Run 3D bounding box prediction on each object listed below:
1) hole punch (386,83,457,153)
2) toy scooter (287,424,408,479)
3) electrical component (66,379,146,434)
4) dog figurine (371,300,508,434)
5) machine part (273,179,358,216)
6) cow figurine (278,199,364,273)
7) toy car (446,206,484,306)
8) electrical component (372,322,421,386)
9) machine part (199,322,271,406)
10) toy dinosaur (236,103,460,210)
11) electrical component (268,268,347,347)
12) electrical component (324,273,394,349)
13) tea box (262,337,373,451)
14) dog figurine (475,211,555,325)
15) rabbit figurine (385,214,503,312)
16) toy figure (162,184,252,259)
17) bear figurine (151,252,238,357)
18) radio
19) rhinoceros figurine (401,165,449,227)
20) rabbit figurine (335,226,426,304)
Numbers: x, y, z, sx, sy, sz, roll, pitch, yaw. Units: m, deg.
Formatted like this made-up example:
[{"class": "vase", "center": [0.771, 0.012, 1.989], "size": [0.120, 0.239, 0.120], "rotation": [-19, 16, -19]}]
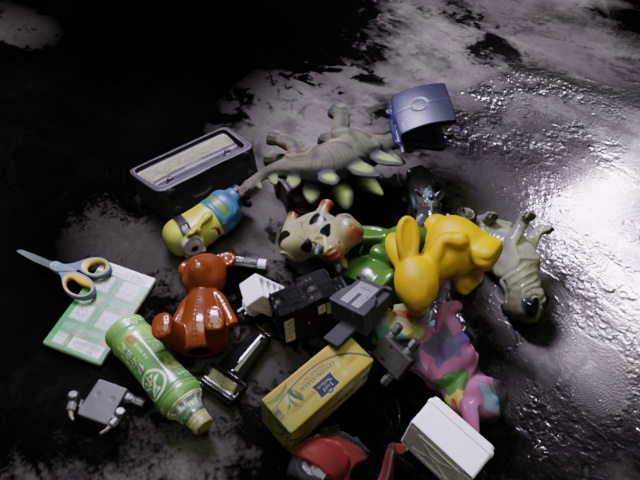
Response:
[{"class": "hole punch", "center": [0.197, -0.241, 1.043], "size": [0.116, 0.092, 0.142], "rotation": [0, 59, -12]}, {"class": "toy scooter", "center": [0.053, 0.325, 0.766], "size": [0.184, 0.075, 0.135], "rotation": [31, 57, 14]}, {"class": "electrical component", "center": [-0.328, 0.251, 0.812], "size": [0.102, 0.045, 0.078], "rotation": [22, 55, 12]}, {"class": "dog figurine", "center": [0.187, 0.210, 0.846], "size": [0.192, 0.108, 0.219], "rotation": [-3, 56, -7]}, {"class": "machine part", "center": [-0.008, -0.119, 1.114], "size": [0.179, 0.056, 0.179], "rotation": [3, 51, -3]}, {"class": "cow figurine", "center": [-0.002, -0.003, 0.956], "size": [0.085, 0.195, 0.127], "rotation": [40, 57, -29]}, {"class": "toy car", "center": [0.257, 0.027, 0.993], "size": [0.053, 0.089, 0.202], "rotation": [7, 58, -5]}, {"class": "electrical component", "center": [0.111, 0.177, 0.823], "size": [0.063, 0.094, 0.021], "rotation": [42, 22, 28]}, {"class": "machine part", "center": [-0.131, 0.198, 0.874], "size": [0.084, 0.039, 0.139], "rotation": [22, 56, 22]}, {"class": "toy dinosaur", "center": [0.057, -0.166, 1.064], "size": [0.471, 0.105, 0.199], "rotation": [-25, 61, -18]}, {"class": "electrical component", "center": [-0.016, 0.111, 0.897], "size": [0.134, 0.114, 0.058], "rotation": [-20, 56, -17]}, {"class": "electrical component", "center": [0.052, 0.110, 0.832], "size": [0.119, 0.047, 0.075], "rotation": [-34, 41, -31]}, {"class": "tea box", "center": [-0.004, 0.230, 0.821], "size": [0.169, 0.098, 0.068], "rotation": [-33, 62, -28]}, {"class": "dog figurine", "center": [0.336, 0.054, 0.995], "size": [0.121, 0.172, 0.190], "rotation": [21, 76, -29]}, {"class": "rabbit figurine", "center": [0.176, 0.033, 0.841], "size": [0.162, 0.122, 0.173], "rotation": [45, 63, 6]}, {"class": "toy figure", "center": [-0.214, -0.036, 1.021], "size": [0.089, 0.082, 0.180], "rotation": [25, 60, 38]}, {"class": "bear figurine", "center": [-0.199, 0.089, 0.897], "size": [0.120, 0.131, 0.196], "rotation": [-5, 59, 3]}, {"class": "radio", "center": [-0.247, -0.137, 1.080], "size": [0.229, 0.073, 0.131], "rotation": [-33, 44, -24]}, {"class": "rhinoceros figurine", "center": [0.211, -0.069, 1.058], "size": [0.073, 0.112, 0.190], "rotation": [3, 44, -4]}, {"class": "rabbit figurine", "center": [0.122, 0.038, 0.969], "size": [0.170, 0.121, 0.159], "rotation": [-45, 46, -18]}]
